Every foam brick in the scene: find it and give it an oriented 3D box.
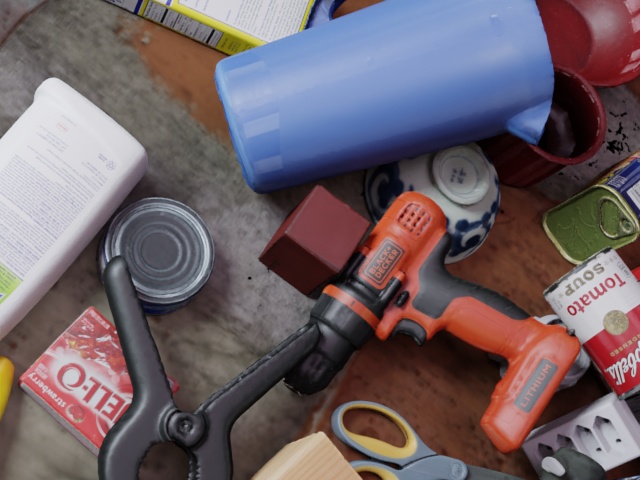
[{"bbox_3d":[-0.005,0.001,0.827,0.053,0.078,0.051,37,66,-6],"label":"foam brick"}]

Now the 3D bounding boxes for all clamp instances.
[{"bbox_3d":[-0.088,0.127,0.746,0.164,0.036,0.210,13,76,-17],"label":"clamp"}]

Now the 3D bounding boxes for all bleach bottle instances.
[{"bbox_3d":[-0.234,0.007,0.748,0.102,0.068,0.250,38,67,-1],"label":"bleach bottle"}]

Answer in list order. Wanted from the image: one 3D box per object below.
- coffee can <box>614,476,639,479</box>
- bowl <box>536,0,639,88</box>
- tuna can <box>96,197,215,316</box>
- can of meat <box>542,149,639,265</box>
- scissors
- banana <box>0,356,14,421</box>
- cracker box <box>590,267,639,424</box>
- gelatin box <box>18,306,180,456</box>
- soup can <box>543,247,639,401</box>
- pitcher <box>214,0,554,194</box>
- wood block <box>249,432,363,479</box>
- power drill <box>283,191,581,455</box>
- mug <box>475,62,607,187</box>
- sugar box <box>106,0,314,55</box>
[{"bbox_3d":[0.261,0.231,0.819,0.102,0.140,0.103,6,71,-19],"label":"coffee can"},{"bbox_3d":[0.232,-0.205,0.995,0.162,0.055,0.162,6,71,-19],"label":"bowl"},{"bbox_3d":[-0.123,0.012,0.803,0.086,0.034,0.086,6,71,-19],"label":"tuna can"},{"bbox_3d":[0.257,-0.032,0.924,0.083,0.102,0.057,-35,89,-29],"label":"can of meat"},{"bbox_3d":[0.092,0.195,0.835,0.201,0.016,0.096,30,64,-9],"label":"scissors"},{"bbox_3d":[-0.230,0.177,0.711,0.069,0.037,0.198,1,73,-40],"label":"banana"},{"bbox_3d":[0.332,0.111,0.898,0.164,0.072,0.214,-26,77,-14],"label":"cracker box"},{"bbox_3d":[-0.157,0.104,0.762,0.089,0.030,0.073,43,64,-3],"label":"gelatin box"},{"bbox_3d":[0.231,0.064,0.833,0.068,0.069,0.102,-28,76,-26],"label":"soup can"},{"bbox_3d":[0.044,-0.129,0.823,0.243,0.149,0.145,-17,118,-1],"label":"pitcher"},{"bbox_3d":[-0.056,0.236,0.726,0.205,0.090,0.091,-39,88,-26],"label":"wood block"},{"bbox_3d":[0.087,0.080,0.816,0.187,0.057,0.184,35,82,5],"label":"power drill"},{"bbox_3d":[0.177,-0.102,0.927,0.117,0.082,0.093,34,65,-8],"label":"mug"},{"bbox_3d":[-0.092,-0.212,0.881,0.176,0.048,0.093,22,70,-10],"label":"sugar box"}]
